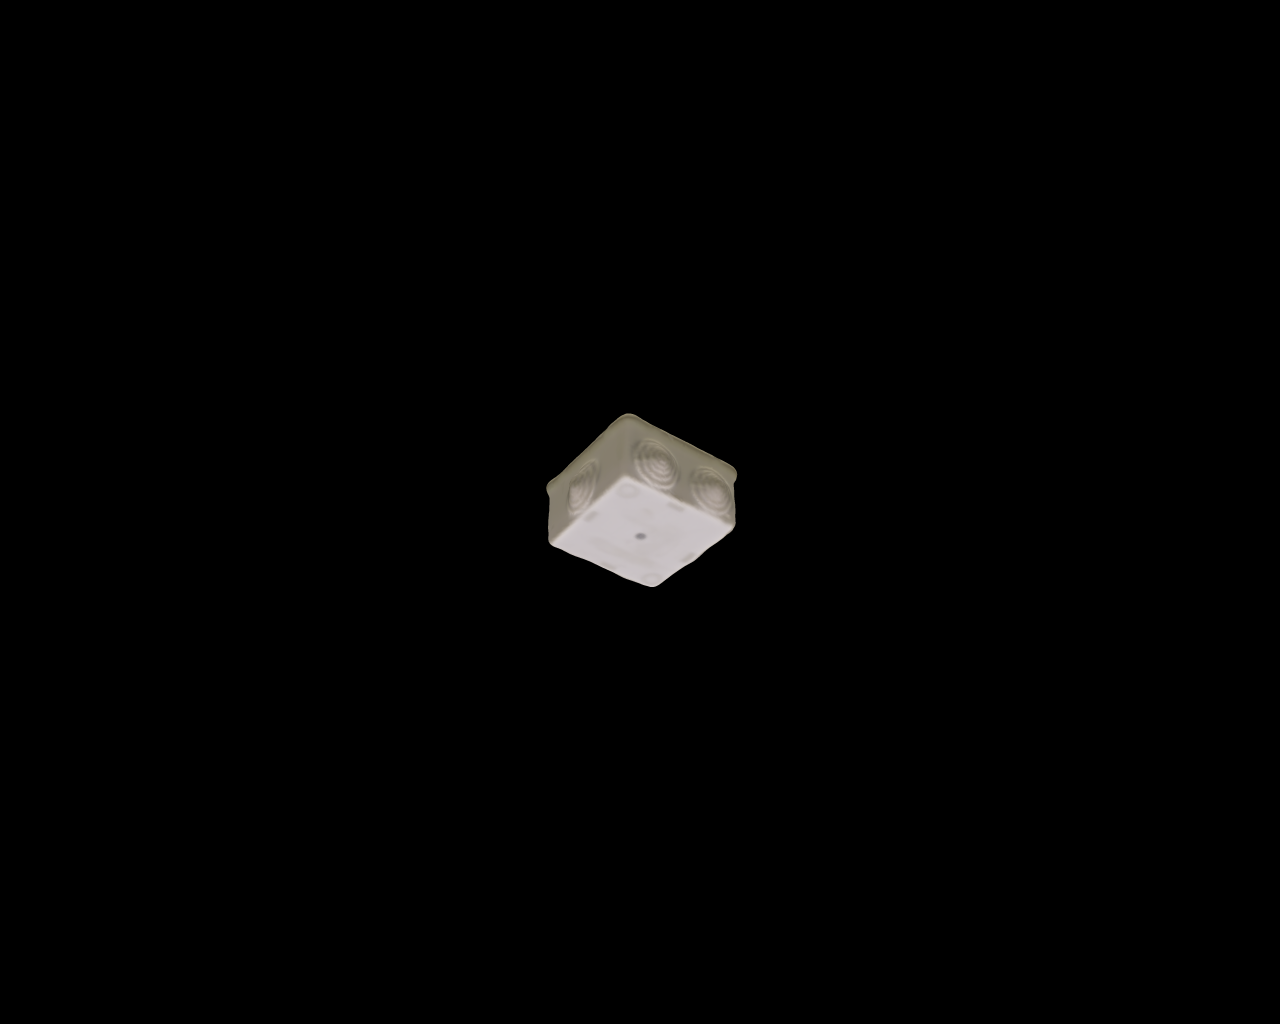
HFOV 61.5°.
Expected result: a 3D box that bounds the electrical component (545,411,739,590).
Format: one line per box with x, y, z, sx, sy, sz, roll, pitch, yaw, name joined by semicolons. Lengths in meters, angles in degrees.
0.001;-0.003;0.650;0.100;0.048;0.099;25;-45;-28;electrical component
